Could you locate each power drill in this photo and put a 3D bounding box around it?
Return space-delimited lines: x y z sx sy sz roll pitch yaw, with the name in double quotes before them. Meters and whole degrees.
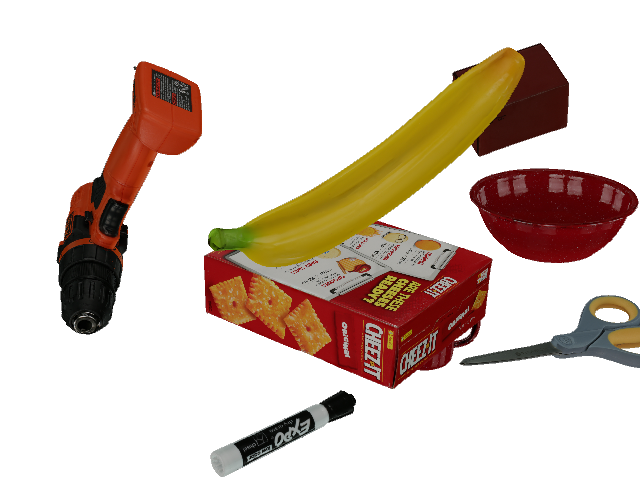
"power drill" -0.161 -0.037 0.867 0.057 0.188 0.184 22 29 -24

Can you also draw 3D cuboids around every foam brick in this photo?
"foam brick" 0.150 -0.112 0.846 0.078 0.051 0.053 -18 -37 -5

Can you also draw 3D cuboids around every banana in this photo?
"banana" 0.032 -0.037 0.600 0.198 0.037 0.069 -34 -12 -1

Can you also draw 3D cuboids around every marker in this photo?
"marker" -0.024 0.136 0.765 0.120 0.020 0.020 -21 11 -32

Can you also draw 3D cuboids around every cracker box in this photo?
"cracker box" 0.024 0.043 0.986 0.214 0.072 0.163 19 32 32

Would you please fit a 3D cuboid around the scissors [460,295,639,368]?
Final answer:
"scissors" 0.199 0.075 0.874 0.201 0.016 0.096 3 32 -11

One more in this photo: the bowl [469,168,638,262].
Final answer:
"bowl" 0.227 -0.021 1.052 0.162 0.055 0.162 -1 23 0

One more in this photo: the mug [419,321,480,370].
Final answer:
"mug" 0.130 0.100 1.258 0.117 0.081 0.093 0 22 -7
